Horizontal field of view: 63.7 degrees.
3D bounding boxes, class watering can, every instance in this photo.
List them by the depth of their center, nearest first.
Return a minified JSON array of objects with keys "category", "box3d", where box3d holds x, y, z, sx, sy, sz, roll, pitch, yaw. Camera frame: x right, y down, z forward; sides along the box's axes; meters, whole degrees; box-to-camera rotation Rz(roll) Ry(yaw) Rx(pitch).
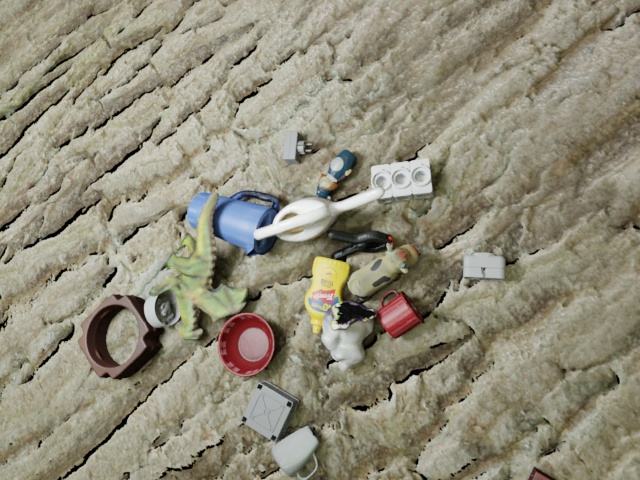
[{"category":"watering can","box3d":[0.004,-0.065,1.298,0.346,0.104,0.225,-18,3,11]}]

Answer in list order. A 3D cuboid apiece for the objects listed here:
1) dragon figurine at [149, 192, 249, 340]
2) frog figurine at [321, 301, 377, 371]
[{"category":"dragon figurine","box3d":[-0.295,0.100,1.373,0.242,0.406,0.123,34,15,-2]},{"category":"frog figurine","box3d":[0.070,0.233,1.267,0.139,0.156,0.124,-26,42,-31]}]
